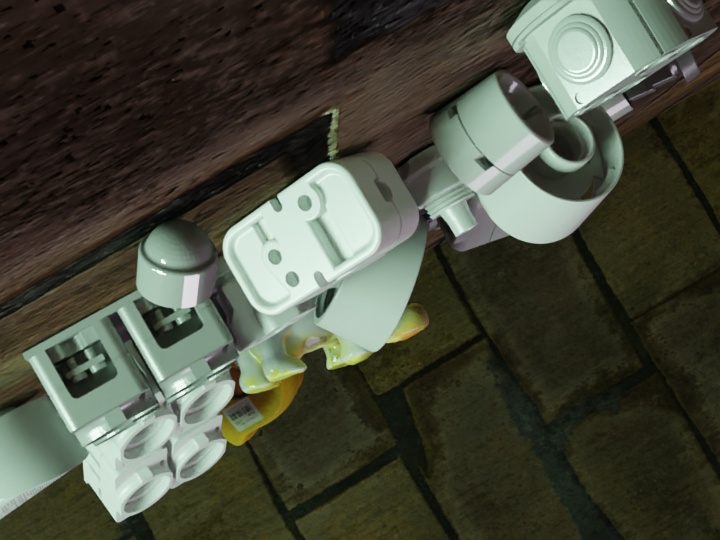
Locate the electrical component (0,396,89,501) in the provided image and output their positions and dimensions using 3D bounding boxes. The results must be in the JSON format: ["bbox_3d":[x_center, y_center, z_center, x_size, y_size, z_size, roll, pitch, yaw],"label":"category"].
[{"bbox_3d":[-0.259,0.138,0.797,0.099,0.064,0.099,-30,177,-2],"label":"electrical component"}]

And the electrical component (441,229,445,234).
[{"bbox_3d":[0.122,-0.088,0.943,0.138,0.052,0.073,-33,146,0],"label":"electrical component"}]

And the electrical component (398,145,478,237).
[{"bbox_3d":[0.058,-0.053,0.740,0.043,0.062,0.043,-31,177,-2],"label":"electrical component"}]

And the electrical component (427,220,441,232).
[{"bbox_3d":[0.064,-0.055,1.009,0.078,0.040,0.040,-30,177,-18],"label":"electrical component"}]

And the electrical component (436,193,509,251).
[{"bbox_3d":[0.094,-0.059,0.866,0.059,0.053,0.095,-19,157,-14],"label":"electrical component"}]

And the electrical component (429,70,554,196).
[{"bbox_3d":[0.073,-0.077,0.592,0.047,0.055,0.055,-36,175,28],"label":"electrical component"}]

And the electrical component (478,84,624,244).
[{"bbox_3d":[0.130,-0.076,0.742,0.099,0.099,0.064,-29,171,-27],"label":"electrical component"}]

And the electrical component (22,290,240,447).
[{"bbox_3d":[-0.141,0.060,0.690,0.105,0.060,0.186,-30,177,-12],"label":"electrical component"}]

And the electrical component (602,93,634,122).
[{"bbox_3d":[0.174,-0.126,0.867,0.081,0.043,0.043,-32,177,20],"label":"electrical component"}]

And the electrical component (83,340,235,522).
[{"bbox_3d":[-0.167,0.126,0.884,0.105,0.060,0.186,-29,154,-29],"label":"electrical component"}]

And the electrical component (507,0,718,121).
[{"bbox_3d":[0.109,-0.105,0.466,0.080,0.051,0.080,-31,177,-2],"label":"electrical component"}]

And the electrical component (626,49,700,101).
[{"bbox_3d":[0.231,-0.161,0.840,0.055,0.048,0.066,-23,180,20],"label":"electrical component"}]

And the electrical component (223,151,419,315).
[{"bbox_3d":[-0.019,-0.021,0.588,0.095,0.053,0.059,-32,177,31],"label":"electrical component"}]

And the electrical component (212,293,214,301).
[{"bbox_3d":[-0.058,0.005,0.765,0.079,0.043,0.077,-35,178,15],"label":"electrical component"}]

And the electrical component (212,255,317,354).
[{"bbox_3d":[-0.068,0.014,0.687,0.058,0.057,0.078,-30,177,-19],"label":"electrical component"}]

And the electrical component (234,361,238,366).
[{"bbox_3d":[-0.097,0.056,0.906,0.066,0.076,0.047,-31,177,5],"label":"electrical component"}]

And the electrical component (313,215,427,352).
[{"bbox_3d":[0.000,0.000,0.795,0.108,0.060,0.108,-160,-90,-79],"label":"electrical component"}]
